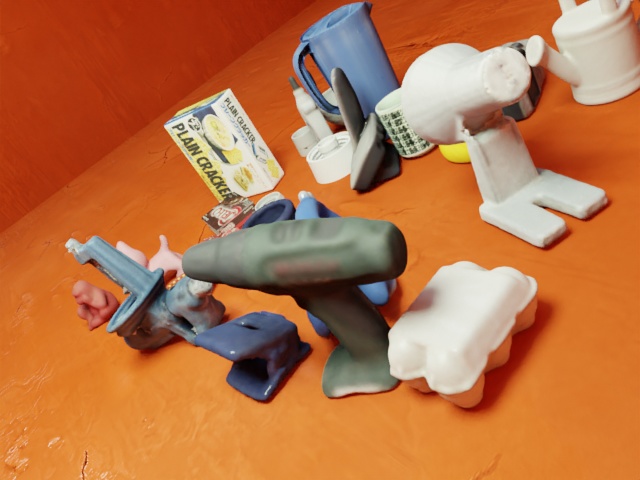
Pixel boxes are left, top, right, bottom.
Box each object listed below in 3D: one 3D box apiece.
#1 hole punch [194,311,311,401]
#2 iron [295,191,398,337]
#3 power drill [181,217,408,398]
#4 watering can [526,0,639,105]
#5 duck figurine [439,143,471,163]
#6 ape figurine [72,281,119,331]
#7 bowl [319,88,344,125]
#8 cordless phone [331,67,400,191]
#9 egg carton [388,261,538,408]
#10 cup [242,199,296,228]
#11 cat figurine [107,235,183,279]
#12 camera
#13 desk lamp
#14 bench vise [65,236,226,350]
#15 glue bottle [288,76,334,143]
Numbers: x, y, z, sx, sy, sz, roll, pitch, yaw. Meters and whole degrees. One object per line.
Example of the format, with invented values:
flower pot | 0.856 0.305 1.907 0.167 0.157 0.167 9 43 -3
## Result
hole punch | -0.084 0.124 0.699 0.108 0.091 0.101 5 46 51
iron | 0.007 0.003 0.746 0.118 0.142 0.258 -29 27 8
power drill | -0.004 0.065 0.580 0.229 0.209 0.075 -17 31 29
watering can | 0.366 -0.287 0.778 0.173 0.194 0.100 -43 28 -18
duck figurine | 0.220 -0.169 0.861 0.104 0.086 0.078 -4 39 44
ape figurine | -0.436 0.116 1.093 0.077 0.092 0.076 -2 41 46
bowl | 0.074 -0.300 1.248 0.167 0.075 0.167 -26 28 15
cordless phone | 0.057 -0.188 0.958 0.094 0.185 0.147 -25 28 16
egg carton | 0.136 0.085 0.550 0.150 0.069 0.107 -47 30 -25
cup | -0.070 0.006 0.875 0.118 0.095 0.091 -35 27 -4
cat figurine | -0.325 0.044 1.066 0.128 0.118 0.067 -37 27 -6
camera | 0.278 -0.259 0.929 0.136 0.101 0.143 -8 36 40
desk lamp | 0.203 -0.127 0.667 0.118 0.214 0.202 -36 27 -5
bench vise | -0.254 0.062 0.844 0.207 0.220 0.121 -26 28 14
glue bottle | -0.017 -0.256 1.165 0.037 0.173 0.078 -34 27 -1
